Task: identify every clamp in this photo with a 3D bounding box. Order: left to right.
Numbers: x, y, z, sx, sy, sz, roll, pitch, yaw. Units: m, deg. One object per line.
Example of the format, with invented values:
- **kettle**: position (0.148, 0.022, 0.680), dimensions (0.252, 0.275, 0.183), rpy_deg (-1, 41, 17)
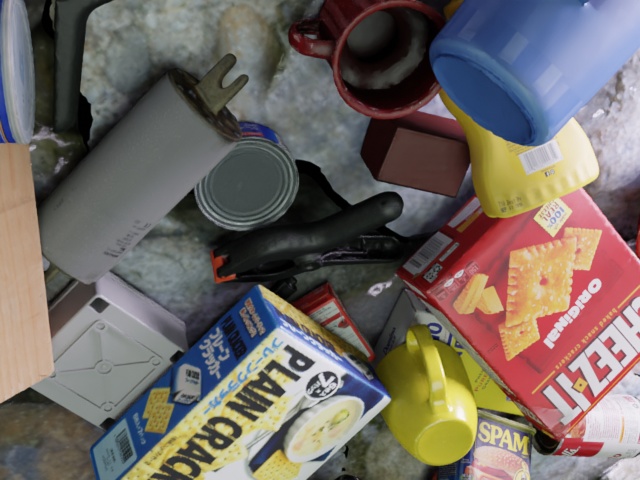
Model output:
- **clamp**: position (-0.182, -0.180, 0.756), dimensions (0.210, 0.036, 0.164), rpy_deg (-37, 125, 13)
- **clamp**: position (-0.006, 0.001, 0.891), dimensions (0.171, 0.039, 0.120), rpy_deg (-11, 153, -9)

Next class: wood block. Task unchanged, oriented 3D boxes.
- **wood block**: position (-0.268, 0.017, 0.795), dimensions (0.090, 0.090, 0.206), rpy_deg (-29, 131, -45)

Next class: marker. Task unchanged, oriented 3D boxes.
- **marker**: position (-0.064, 0.075, 0.954), dimensions (0.121, 0.020, 0.020), rpy_deg (-45, 122, 14)

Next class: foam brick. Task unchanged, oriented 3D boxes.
- **foam brick**: position (0.081, -0.074, 0.884), dimensions (0.078, 0.053, 0.051), rpy_deg (11, 117, -21)

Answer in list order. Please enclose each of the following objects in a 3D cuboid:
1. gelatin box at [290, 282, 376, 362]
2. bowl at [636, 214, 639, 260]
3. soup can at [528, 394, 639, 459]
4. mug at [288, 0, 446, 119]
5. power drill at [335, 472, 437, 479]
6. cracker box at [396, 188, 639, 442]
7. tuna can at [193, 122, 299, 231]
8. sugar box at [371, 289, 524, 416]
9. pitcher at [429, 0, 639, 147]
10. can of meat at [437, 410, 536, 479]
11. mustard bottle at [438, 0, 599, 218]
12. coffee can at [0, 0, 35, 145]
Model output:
- **gelatin box**: position (-0.002, 0.091, 0.977), dimensions (0.073, 0.030, 0.089), rpy_deg (-31, 123, 5)
- **bowl**: position (0.356, -0.024, 0.989), dimensions (0.162, 0.055, 0.162), rpy_deg (-7, 122, -11)
- **soup can**: position (0.274, 0.188, 1.089), dimensions (0.102, 0.068, 0.068), rpy_deg (7, 119, -19)
- **mug**: position (0.033, -0.150, 0.807), dimensions (0.117, 0.081, 0.093), rpy_deg (-2, 121, -15)
- **power drill**: position (0.068, 0.289, 1.064), dimensions (0.187, 0.057, 0.184), rpy_deg (-11, 125, -34)
- **cracker box**: position (0.198, 0.050, 0.947), dimensions (0.164, 0.072, 0.213), rpy_deg (-44, 113, -3)
- **tuna can**: position (-0.062, -0.052, 0.869), dimensions (0.086, 0.034, 0.086), rpy_deg (-7, 122, -11)
- **sugar box**: position (0.143, 0.111, 1.019), dimensions (0.176, 0.048, 0.093), rpy_deg (12, 117, -23)
- **pitcher**: position (0.192, -0.188, 0.745), dimensions (0.242, 0.145, 0.149), rpy_deg (-49, 135, -8)
- **can of meat**: position (0.163, 0.221, 1.057), dimensions (0.102, 0.084, 0.058), rpy_deg (22, 154, -30)
- **mustard bottle**: position (0.143, -0.120, 0.841), dimensions (0.096, 0.058, 0.191), rpy_deg (-23, 96, -8)
- **coffee can**: position (-0.266, -0.112, 0.703), dimensions (0.140, 0.103, 0.103), rpy_deg (-3, 121, -7)
